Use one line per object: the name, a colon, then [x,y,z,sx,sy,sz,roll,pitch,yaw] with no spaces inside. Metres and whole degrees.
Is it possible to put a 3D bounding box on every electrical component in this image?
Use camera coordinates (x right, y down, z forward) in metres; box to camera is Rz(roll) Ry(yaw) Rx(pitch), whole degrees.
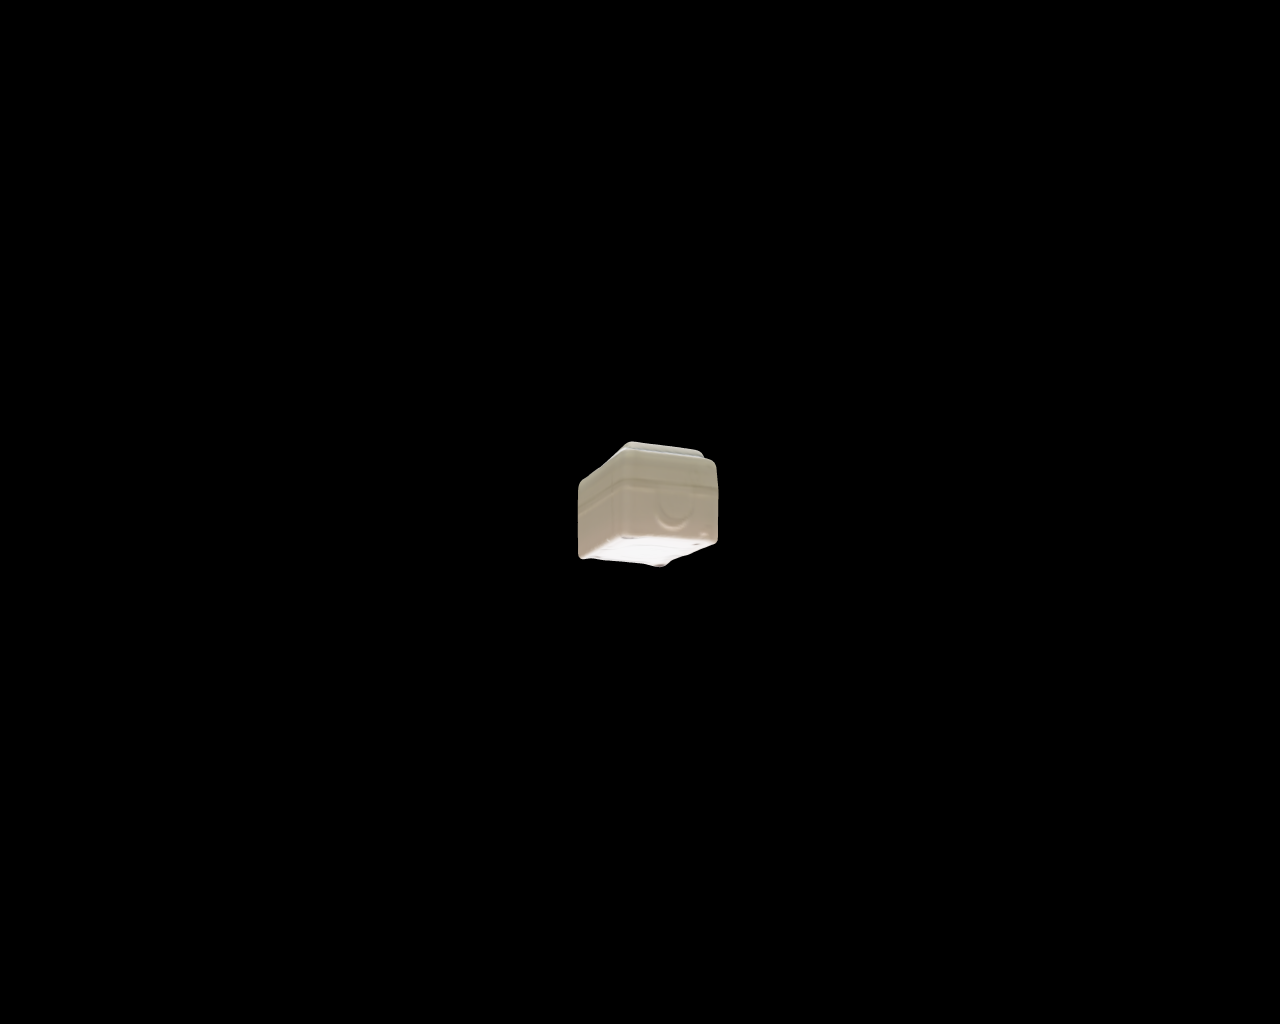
electrical component: [0.001,-0.003,0.650,0.062,0.061,0.096,6,-15,-23]
